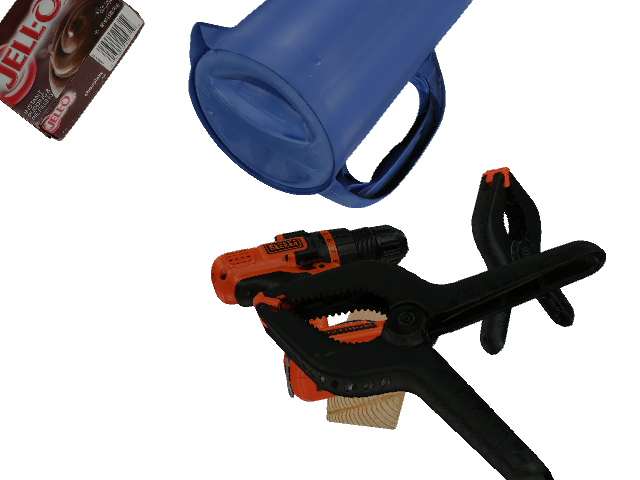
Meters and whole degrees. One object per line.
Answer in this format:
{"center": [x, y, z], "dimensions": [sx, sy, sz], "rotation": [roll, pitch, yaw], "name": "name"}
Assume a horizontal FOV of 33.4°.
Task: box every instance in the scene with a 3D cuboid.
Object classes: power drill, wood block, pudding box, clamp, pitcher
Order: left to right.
{"center": [-0.198, -0.144, 0.796], "dimensions": [0.090, 0.113, 0.039], "rotation": [35, -4, 26], "name": "pudding box"}
{"center": [0.014, 0.052, 0.909], "dimensions": [0.184, 0.057, 0.188], "rotation": [-13, 31, -14], "name": "power drill"}
{"center": [0.028, -0.150, 0.824], "dimensions": [0.145, 0.149, 0.242], "rotation": [22, 56, 31], "name": "pitcher"}
{"center": [0.071, 0.159, 1.407], "dimensions": [0.091, 0.090, 0.206], "rotation": [5, 18, 9], "name": "wood block"}
{"center": [0.062, 0.050, 0.640], "dimensions": [0.210, 0.164, 0.036], "rotation": [14, -35, 26], "name": "clamp"}
{"center": [0.175, 0.021, 0.998], "dimensions": [0.120, 0.171, 0.039], "rotation": [-26, 7, -42], "name": "clamp"}

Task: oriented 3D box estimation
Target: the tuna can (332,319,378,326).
{"center": [0.040, 0.119, 1.131], "dimensions": [0.086, 0.034, 0.086], "rotation": [-5, 26, 2], "name": "tuna can"}
